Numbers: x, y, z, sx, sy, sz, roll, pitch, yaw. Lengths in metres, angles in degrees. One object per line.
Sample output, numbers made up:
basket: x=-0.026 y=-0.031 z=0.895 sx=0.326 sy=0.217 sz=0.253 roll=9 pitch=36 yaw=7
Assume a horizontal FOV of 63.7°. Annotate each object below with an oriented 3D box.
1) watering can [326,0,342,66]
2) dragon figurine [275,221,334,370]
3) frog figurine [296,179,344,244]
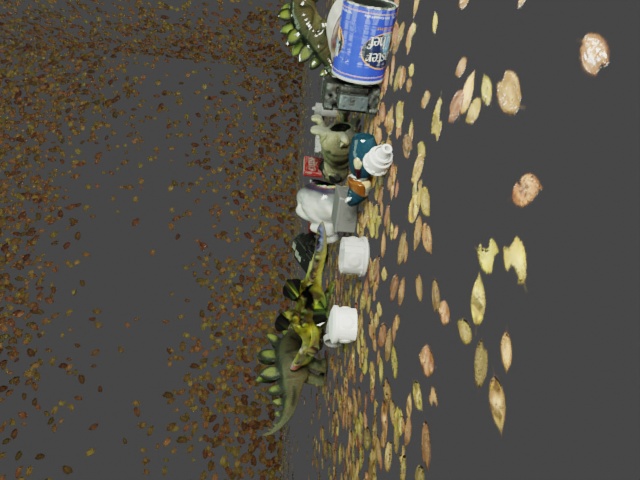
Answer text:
watering can: x=0.075 y=-0.505 z=1.131 sx=0.229 sy=0.104 sz=0.340 roll=-97 pitch=15 yaw=-55
dragon figurine: x=-0.013 y=0.154 z=1.342 sx=0.243 sy=0.122 sz=0.410 roll=4 pitch=-78 yaw=-78
frog figurine: x=0.004 y=-0.066 z=1.305 sx=0.124 sy=0.137 sz=0.158 roll=-40 pitch=-41 yaw=-75
